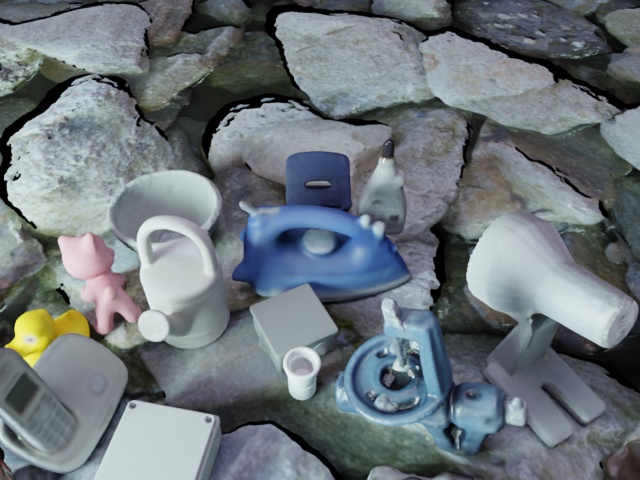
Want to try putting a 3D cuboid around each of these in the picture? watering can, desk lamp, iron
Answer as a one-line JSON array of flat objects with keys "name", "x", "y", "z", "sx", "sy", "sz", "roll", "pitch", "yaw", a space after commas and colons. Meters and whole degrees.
[{"name": "watering can", "x": -0.171, "y": 0.050, "z": 0.715, "sx": 0.101, "sy": 0.194, "sz": 0.172, "roll": -8, "pitch": 48, "yaw": -9}, {"name": "desk lamp", "x": 0.266, "y": 0.096, "z": 0.674, "sx": 0.118, "sy": 0.214, "sz": 0.202, "roll": -24, "pitch": 52, "yaw": -22}, {"name": "iron", "x": 0.007, "y": 0.003, "z": 0.801, "sx": 0.258, "sy": 0.141, "sz": 0.118, "roll": 2, "pitch": 47, "yaw": 0}]

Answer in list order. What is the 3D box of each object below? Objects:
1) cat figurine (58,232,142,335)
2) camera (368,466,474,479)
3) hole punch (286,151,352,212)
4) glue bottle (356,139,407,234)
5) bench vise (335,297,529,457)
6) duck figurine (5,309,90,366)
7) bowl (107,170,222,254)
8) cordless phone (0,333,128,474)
[{"name": "cat figurine", "x": -0.299, "y": 0.044, "z": 0.768, "sx": 0.067, "sy": 0.118, "sz": 0.127, "roll": -27, "pitch": 53, "yaw": -24}, {"name": "camera", "x": 0.107, "y": 0.302, "z": 0.555, "sx": 0.143, "sy": 0.101, "sz": 0.137, "roll": 9, "pitch": 48, "yaw": 6}, {"name": "hole punch", "x": 0.000, "y": -0.080, "z": 0.911, "sx": 0.108, "sy": 0.091, "sz": 0.101, "roll": -2, "pitch": 47, "yaw": -4}, {"name": "glue bottle", "x": 0.097, "y": -0.079, "z": 0.858, "sx": 0.078, "sy": 0.173, "sz": 0.037, "roll": 1, "pitch": 47, "yaw": -1}, {"name": "bench vise", "x": 0.123, "y": 0.139, "z": 0.625, "sx": 0.207, "sy": 0.220, "sz": 0.121, "roll": 0, "pitch": 47, "yaw": -2}, {"name": "duck figurine", "x": -0.345, "y": 0.119, "z": 0.718, "sx": 0.077, "sy": 0.086, "sz": 0.105, "roll": 26, "pitch": 52, "yaw": 21}, {"name": "bowl", "x": -0.228, "y": -0.027, "z": 0.865, "sx": 0.167, "sy": 0.075, "sz": 0.167, "roll": 1, "pitch": 47, "yaw": -1}, {"name": "cordless phone", "x": -0.291, "y": 0.153, "z": 0.622, "sx": 0.094, "sy": 0.185, "sz": 0.147, "roll": 10, "pitch": 48, "yaw": 7}]
